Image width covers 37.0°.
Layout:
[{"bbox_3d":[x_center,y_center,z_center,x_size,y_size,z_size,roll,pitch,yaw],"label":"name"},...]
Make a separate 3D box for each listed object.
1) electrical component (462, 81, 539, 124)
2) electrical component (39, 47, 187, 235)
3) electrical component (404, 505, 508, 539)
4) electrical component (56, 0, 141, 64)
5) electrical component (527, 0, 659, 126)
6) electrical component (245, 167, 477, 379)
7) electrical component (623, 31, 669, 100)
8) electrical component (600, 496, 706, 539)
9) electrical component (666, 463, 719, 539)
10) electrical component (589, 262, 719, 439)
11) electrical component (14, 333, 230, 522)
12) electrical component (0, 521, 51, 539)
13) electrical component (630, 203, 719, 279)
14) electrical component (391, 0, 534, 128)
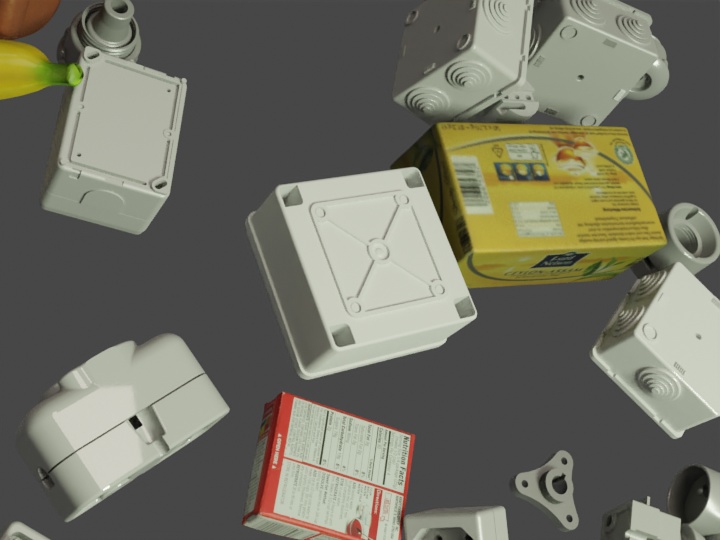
[{"bbox_3d":[0.102,-0.114,0.776,0.040,0.046,0.040,12,61,-23],"label":"electrical component"},{"bbox_3d":[-0.141,-0.076,0.614,0.062,0.061,0.096,16,60,-22],"label":"electrical component"},{"bbox_3d":[0.065,0.168,0.613,0.077,0.047,0.065,11,72,-60],"label":"electrical component"},{"bbox_3d":[-0.151,-0.138,0.638,0.048,0.062,0.048,12,61,-23],"label":"electrical component"},{"bbox_3d":[0.160,-0.157,0.799,0.100,0.099,0.048,17,47,-21],"label":"electrical component"},{"bbox_3d":[0.000,0.000,0.657,0.109,0.056,0.108,-11,72,-33],"label":"electrical component"},{"bbox_3d":[0.228,-0.173,0.878,0.048,0.048,0.062,28,49,-15],"label":"electrical component"},{"bbox_3d":[0.185,0.179,0.680,0.055,0.048,0.066,21,58,-10],"label":"electrical component"},{"bbox_3d":[0.247,0.178,0.714,0.077,0.043,0.079,24,57,-17],"label":"electrical component"},{"bbox_3d":[0.223,0.054,0.759,0.100,0.048,0.099,44,53,-3],"label":"electrical component"},{"bbox_3d":[-0.124,0.076,0.552,0.095,0.054,0.059,-31,84,-36],"label":"electrical component"},{"bbox_3d":[-0.159,0.170,0.482,0.062,0.061,0.096,34,55,-10],"label":"electrical component"},{"bbox_3d":[0.234,-0.018,0.802,0.055,0.047,0.055,12,61,-24],"label":"electrical component"},{"bbox_3d":[0.070,-0.155,0.748,0.048,0.100,0.099,29,55,-29],"label":"electrical component"}]
